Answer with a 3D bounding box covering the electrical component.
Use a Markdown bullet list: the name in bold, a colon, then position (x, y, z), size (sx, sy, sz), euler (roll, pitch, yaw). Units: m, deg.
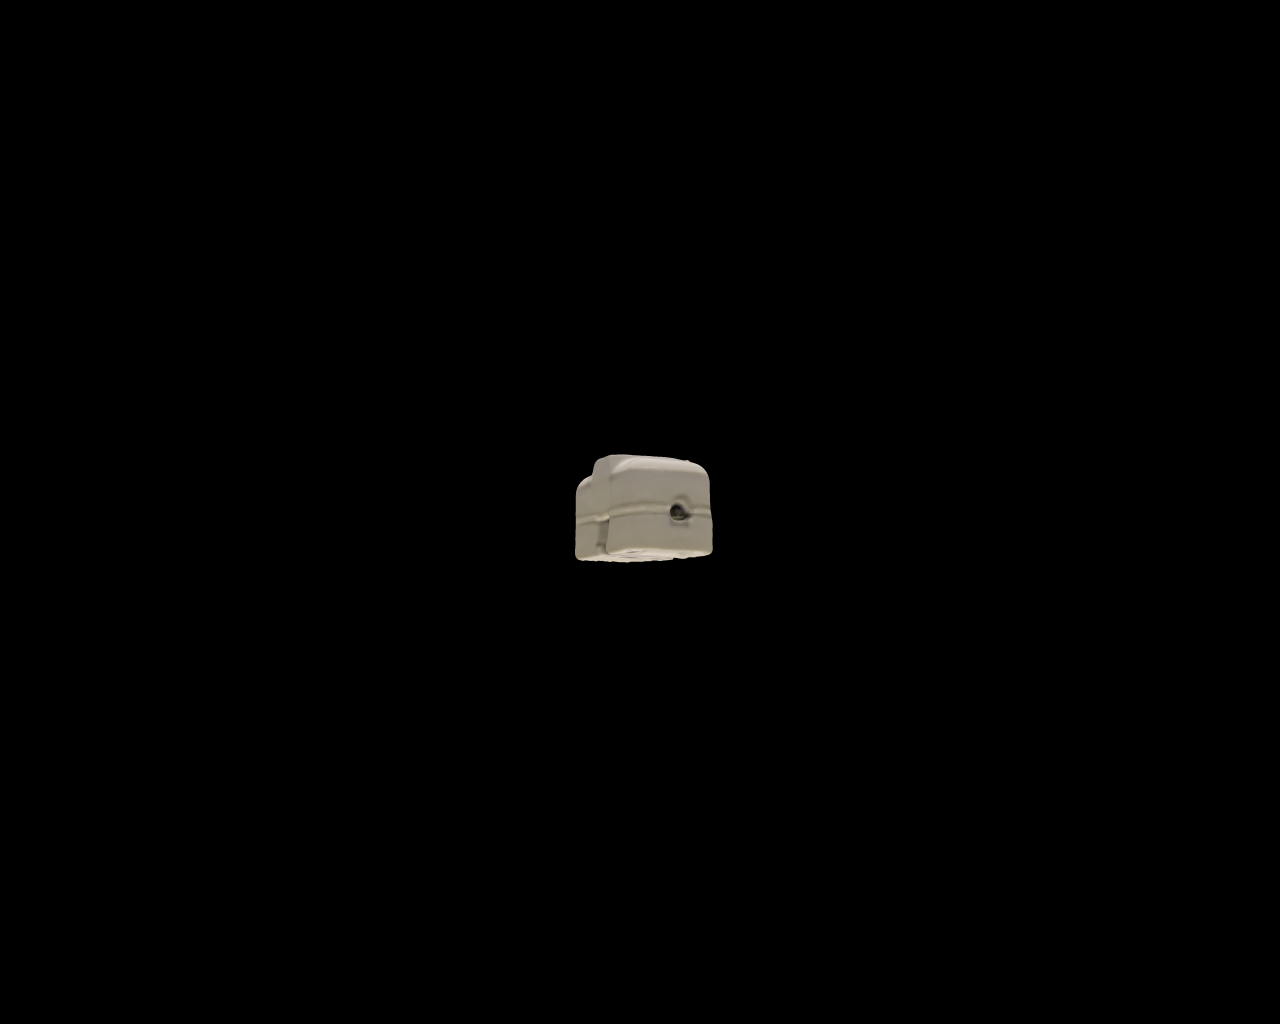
- **electrical component**: position (0.001, -0.003, 0.650), size (0.054, 0.059, 0.095), euler (4, -8, -27)
